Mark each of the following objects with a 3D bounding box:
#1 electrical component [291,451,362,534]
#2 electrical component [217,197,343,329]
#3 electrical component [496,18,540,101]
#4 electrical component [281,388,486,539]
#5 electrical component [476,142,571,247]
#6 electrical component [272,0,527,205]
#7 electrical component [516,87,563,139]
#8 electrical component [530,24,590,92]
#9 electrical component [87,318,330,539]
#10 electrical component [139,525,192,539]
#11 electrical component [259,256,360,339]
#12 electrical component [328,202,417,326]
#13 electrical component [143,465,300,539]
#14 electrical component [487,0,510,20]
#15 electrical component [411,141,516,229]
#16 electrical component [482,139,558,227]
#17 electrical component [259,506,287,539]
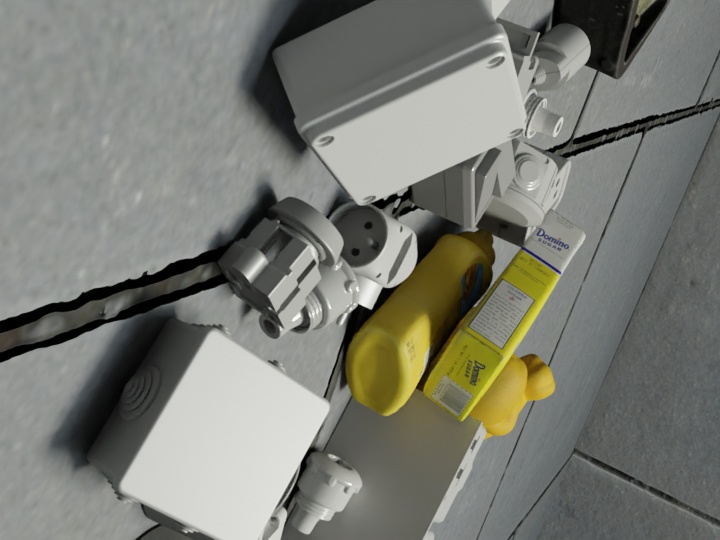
[{"bbox_3d":[-0.031,0.177,0.848,0.062,0.048,0.048,-59,161,3],"label":"electrical component"},{"bbox_3d":[-0.042,-0.006,0.590,0.055,0.048,0.066,-51,158,-16],"label":"electrical component"},{"bbox_3d":[0.103,-0.145,0.804,0.064,0.042,0.081,-28,140,-65],"label":"electrical component"},{"bbox_3d":[0.016,0.189,0.891,0.186,0.105,0.060,-62,161,-7],"label":"electrical component"},{"bbox_3d":[0.143,-0.071,0.970,0.095,0.059,0.053,-47,154,-42],"label":"electrical component"},{"bbox_3d":[0.024,-0.093,0.560,0.109,0.056,0.108,-24,161,7],"label":"electrical component"},{"bbox_3d":[0.133,-0.127,0.871,0.043,0.062,0.043,-52,157,-32],"label":"electrical component"},{"bbox_3d":[0.161,-0.176,0.913,0.081,0.043,0.043,-44,152,-46],"label":"electrical component"},{"bbox_3d":[-0.077,0.082,0.547,0.100,0.048,0.099,38,76,-35],"label":"electrical component"},{"bbox_3d":[-0.115,0.215,0.647,0.108,0.060,0.108,-52,158,-32],"label":"electrical component"},{"bbox_3d":[-0.034,0.018,0.643,0.062,0.048,0.048,-39,149,-39],"label":"electrical component"},{"bbox_3d":[0.000,0.000,0.709,0.079,0.043,0.077,-64,161,-1],"label":"electrical component"},{"bbox_3d":[-0.071,0.115,0.639,0.108,0.060,0.108,-52,158,-32],"label":"electrical component"},{"bbox_3d":[0.048,-0.174,0.593,0.061,0.061,0.096,-54,158,-29],"label":"electrical component"},{"bbox_3d":[0.076,-0.077,0.787,0.061,0.061,0.096,-57,159,-22],"label":"electrical component"},{"bbox_3d":[0.118,-0.071,0.877,0.051,0.080,0.080,-67,162,-11],"label":"electrical component"},{"bbox_3d":[-0.082,0.184,0.724,0.064,0.042,0.081,-37,148,-56],"label":"electrical component"}]
